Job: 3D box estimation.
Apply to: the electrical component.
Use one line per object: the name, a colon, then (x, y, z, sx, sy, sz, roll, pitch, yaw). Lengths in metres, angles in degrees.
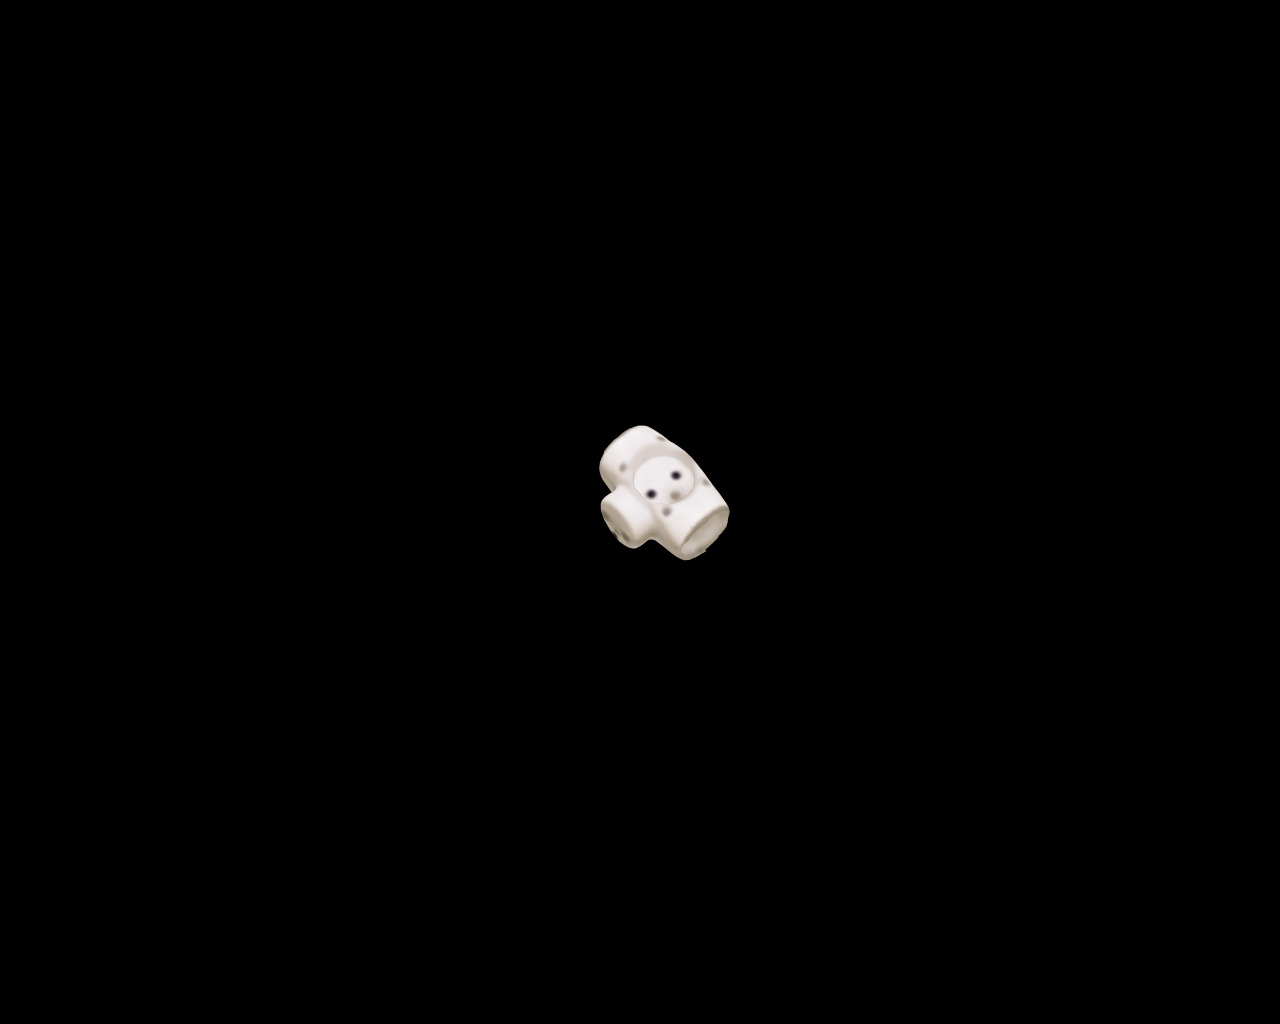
electrical component: (0.001, -0.003, 0.650, 0.079, 0.077, 0.044, -36, -24, -18)
